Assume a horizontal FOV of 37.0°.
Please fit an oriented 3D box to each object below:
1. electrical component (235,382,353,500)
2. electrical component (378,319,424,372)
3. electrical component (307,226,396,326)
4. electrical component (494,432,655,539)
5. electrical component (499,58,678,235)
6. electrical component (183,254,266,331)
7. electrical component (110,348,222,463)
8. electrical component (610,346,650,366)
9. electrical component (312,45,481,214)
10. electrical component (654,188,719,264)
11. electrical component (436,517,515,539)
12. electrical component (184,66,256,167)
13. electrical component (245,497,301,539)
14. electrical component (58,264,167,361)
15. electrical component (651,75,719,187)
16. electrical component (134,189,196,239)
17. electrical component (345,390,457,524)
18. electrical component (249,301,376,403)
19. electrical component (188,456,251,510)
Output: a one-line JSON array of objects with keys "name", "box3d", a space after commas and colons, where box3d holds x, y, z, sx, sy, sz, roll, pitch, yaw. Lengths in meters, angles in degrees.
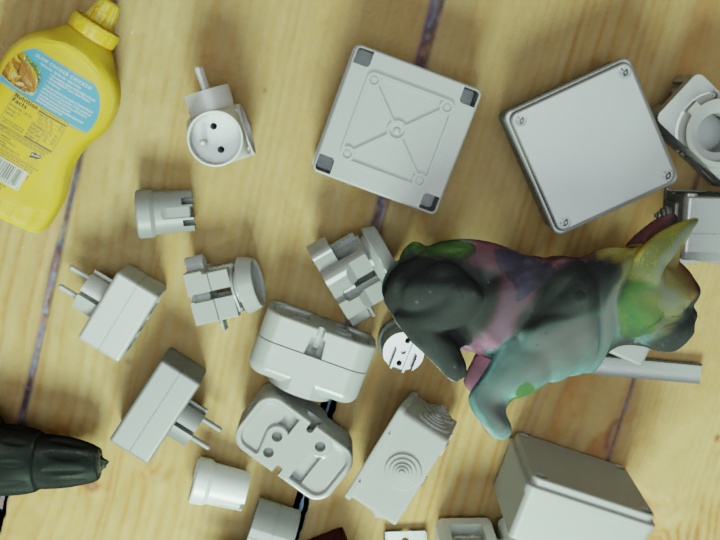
[{"name": "electrical component", "box3d": [-0.054, 0.141, 0.907, 0.095, 0.059, 0.053, 37, 97, -6]}, {"name": "electrical component", "box3d": [0.035, 0.064, 0.902, 0.040, 0.046, 0.040, 0, 99, -1]}, {"name": "electrical component", "box3d": [0.000, 0.000, 0.885, 0.057, 0.058, 0.078, -30, 119, 1]}, {"name": "electrical component", "box3d": [0.175, 0.192, 0.894, 0.109, 0.108, 0.056, 19, 101, -4]}, {"name": "electrical component", "box3d": [0.184, -0.100, 0.873, 0.109, 0.056, 0.108, -25, 99, 3]}, {"name": "electrical component", "box3d": [-0.111, 0.016, 0.894, 0.055, 0.048, 0.066, -12, 99, 9]}, {"name": "electrical component", "box3d": [-0.154, 0.124, 0.909, 0.076, 0.047, 0.083, 33, 98, -6]}, {"name": "electrical component", "box3d": [0.209, 0.026, 0.898, 0.083, 0.047, 0.075, 24, 97, -5]}, {"name": "electrical component", "box3d": [0.029, -0.113, 0.868, 0.109, 0.056, 0.108, 20, 98, -4]}, {"name": "electrical component", "box3d": [0.289, -0.034, 0.882, 0.096, 0.061, 0.061, 1, 99, -1]}, {"name": "electrical component", "box3d": [0.119, 0.312, 0.937, 0.105, 0.060, 0.186, -1, 99, -1]}, {"name": "electrical component", "box3d": [-0.116, -0.123, 0.855, 0.044, 0.077, 0.079, -17, 99, 2]}, {"name": "electrical component", "box3d": [-0.107, 0.261, 0.929, 0.074, 0.052, 0.138, 18, 98, -4]}, {"name": "electrical component", "box3d": [-0.212, 0.025, 0.892, 0.077, 0.047, 0.065, 32, 97, -6]}, {"name": "electrical component", "box3d": [0.283, -0.112, 0.872, 0.089, 0.055, 0.050, 42, 96, -7]}, {"name": "electrical component", "box3d": [-0.160, -0.047, 0.886, 0.046, 0.040, 0.040, -5, 99, -6]}, {"name": "electrical component", "box3d": [0.037, 0.155, 0.892, 0.048, 0.100, 0.099, 32, 98, 7]}, {"name": "electrical component", "box3d": [-0.041, 0.071, 0.899, 0.095, 0.053, 0.059, 20, 98, -4]}, {"name": "electrical component", "box3d": [-0.121, 0.185, 0.924, 0.046, 0.040, 0.040, 15, 99, -8]}]
